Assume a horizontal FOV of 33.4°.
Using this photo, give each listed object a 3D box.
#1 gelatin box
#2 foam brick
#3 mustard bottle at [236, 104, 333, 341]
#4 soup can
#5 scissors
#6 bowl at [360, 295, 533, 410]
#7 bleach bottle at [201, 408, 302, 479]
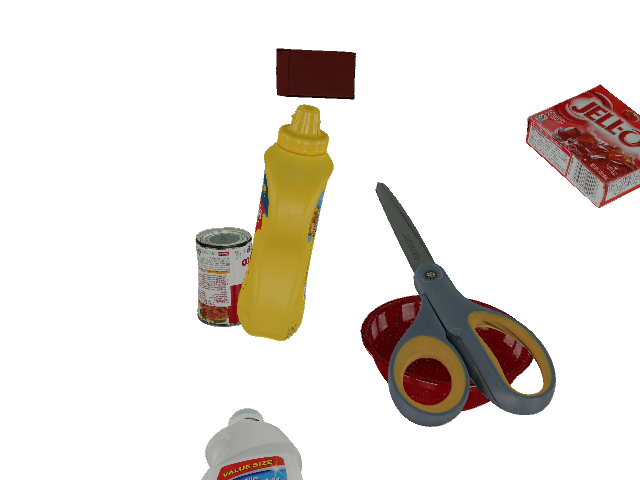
[{"bbox_3d":[0.211,-0.073,0.804,0.073,0.030,0.089,-24,52,-20],"label":"gelatin box"},{"bbox_3d":[-0.006,-0.181,1.163,0.078,0.051,0.053,0,11,-15],"label":"foam brick"},{"bbox_3d":[-0.027,-0.020,0.887,0.058,0.192,0.096,12,23,-1],"label":"mustard bottle"},{"bbox_3d":[-0.114,0.042,1.265,0.068,0.102,0.068,0,20,0],"label":"soup can"},{"bbox_3d":[0.052,0.036,0.614,0.096,0.016,0.202,-25,45,-20],"label":"scissors"},{"bbox_3d":[0.117,0.113,1.003,0.162,0.055,0.162,2,27,-1],"label":"bowl"},{"bbox_3d":[-0.058,0.212,0.788,0.102,0.068,0.251,-4,28,-4],"label":"bleach bottle"}]
